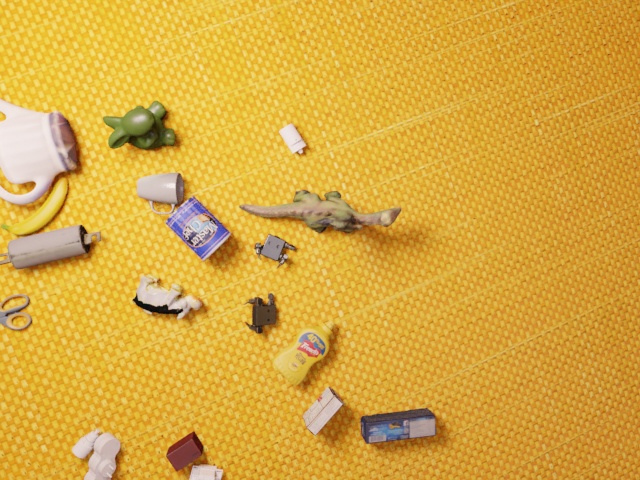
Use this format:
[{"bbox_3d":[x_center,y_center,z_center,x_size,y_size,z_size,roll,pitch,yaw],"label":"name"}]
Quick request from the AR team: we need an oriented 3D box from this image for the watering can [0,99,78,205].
[{"bbox_3d":[-0.729,-0.264,1.260,0.225,0.104,0.347,-16,91,-11],"label":"watering can"}]

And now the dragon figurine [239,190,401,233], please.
[{"bbox_3d":[0.004,-0.066,1.317,0.410,0.243,0.122,-1,96,-12],"label":"dragon figurine"}]
